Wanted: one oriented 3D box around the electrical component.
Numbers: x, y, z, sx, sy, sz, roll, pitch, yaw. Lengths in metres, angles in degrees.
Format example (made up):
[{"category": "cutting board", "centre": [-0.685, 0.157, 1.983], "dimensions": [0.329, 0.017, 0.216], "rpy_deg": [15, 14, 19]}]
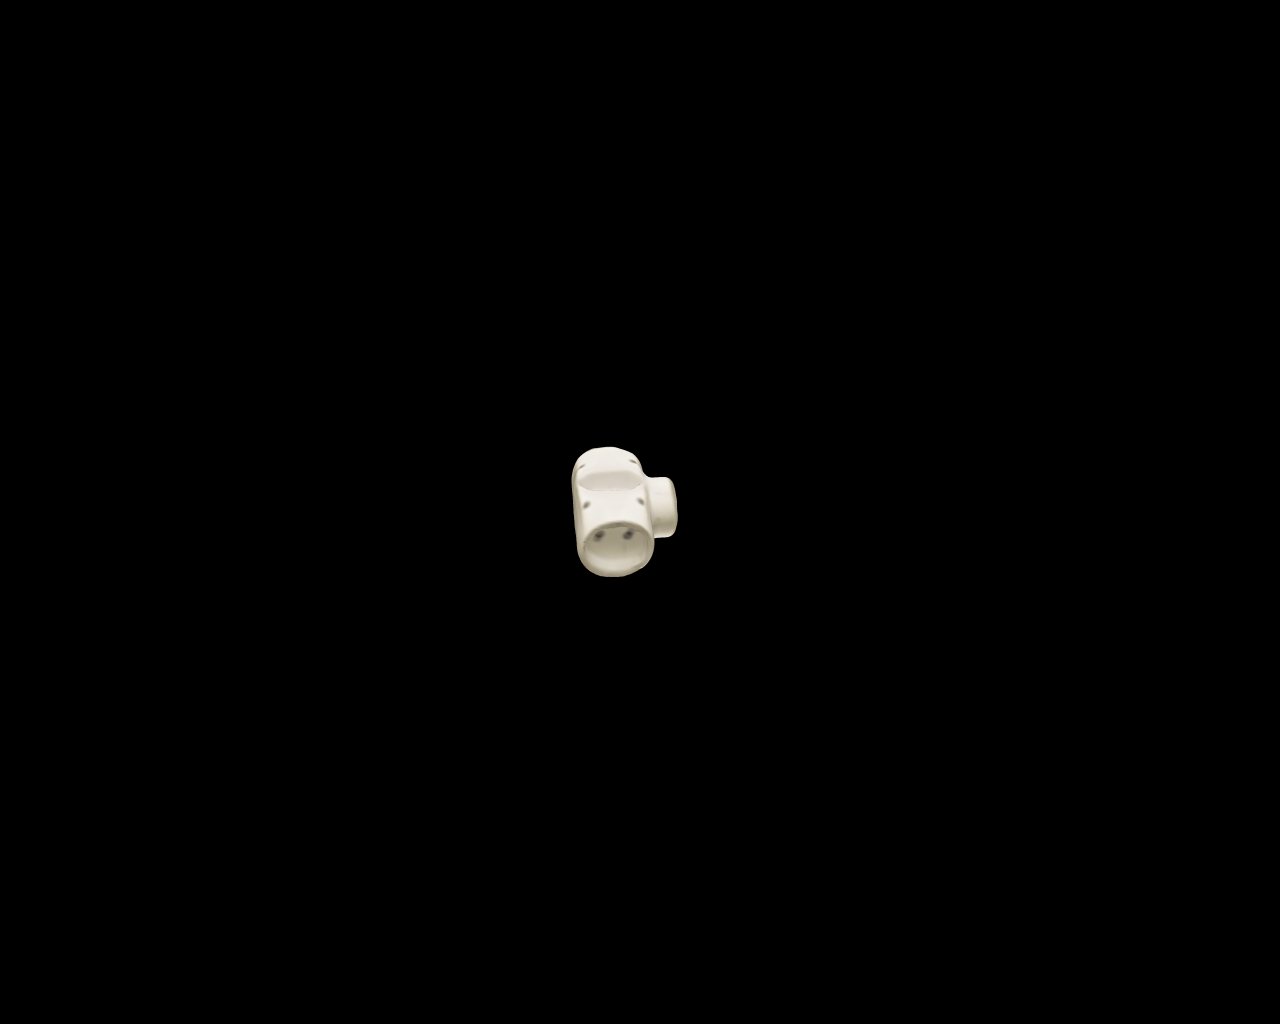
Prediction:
[{"category": "electrical component", "centre": [0.001, -0.003, 0.650], "dimensions": [0.079, 0.043, 0.077], "rpy_deg": [-3, 37, -4]}]
